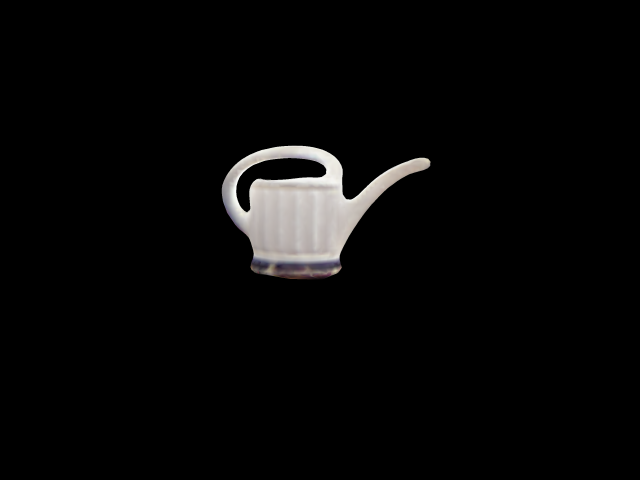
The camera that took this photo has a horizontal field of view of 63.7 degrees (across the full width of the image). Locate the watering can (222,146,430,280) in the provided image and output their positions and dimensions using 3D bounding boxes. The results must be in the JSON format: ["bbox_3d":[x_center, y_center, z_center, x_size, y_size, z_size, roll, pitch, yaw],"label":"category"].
[{"bbox_3d":[0.003,-0.043,0.850,0.347,0.223,0.105,2,8,11],"label":"watering can"}]
